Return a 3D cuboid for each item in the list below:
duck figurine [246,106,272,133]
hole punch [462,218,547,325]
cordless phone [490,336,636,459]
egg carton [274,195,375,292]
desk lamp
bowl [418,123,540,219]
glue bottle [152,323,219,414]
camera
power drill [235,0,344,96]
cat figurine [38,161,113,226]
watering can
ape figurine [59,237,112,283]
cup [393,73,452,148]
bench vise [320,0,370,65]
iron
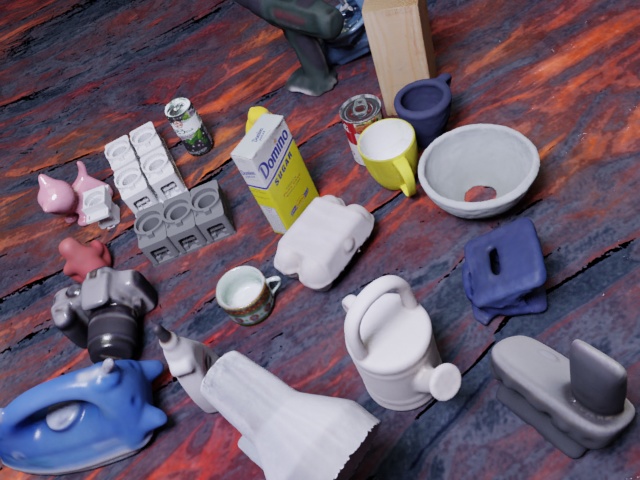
[{"bbox_3d":[-0.104,-0.206,1.041,0.077,0.086,0.104,-40,51,-13],"label":"duck figurine"},{"bbox_3d":[0.230,0.038,0.723,0.101,0.091,0.108,-9,51,13],"label":"hole punch"},{"bbox_3d":[0.244,0.130,0.582,0.147,0.185,0.094,32,69,36],"label":"cordless phone"},{"bbox_3d":[0.008,0.003,0.845,0.107,0.070,0.150,22,63,33],"label":"egg carton"},{"bbox_3d":[-0.029,0.208,0.600,0.202,0.214,0.118,26,65,34],"label":"desk lamp"},{"bbox_3d":[0.230,-0.088,0.834,0.167,0.075,0.167,-10,50,12],"label":"bowl"},{"bbox_3d":[-0.166,0.152,0.720,0.037,0.173,0.078,-21,49,3],"label":"glue bottle"},{"bbox_3d":[-0.328,0.119,0.853,0.143,0.101,0.136,-19,49,4],"label":"camera"},{"bbox_3d":[-0.049,-0.381,1.079,0.228,0.209,0.076,19,61,31],"label":"power drill"},{"bbox_3d":[-0.462,-0.087,1.054,0.067,0.118,0.128,12,58,27],"label":"cat figurine"},{"bbox_3d":[0.085,0.113,0.647,0.172,0.194,0.101,15,60,29],"label":"watering can"},{"bbox_3d":[-0.397,0.029,0.955,0.078,0.092,0.076,-34,49,-8],"label":"ape figurine"},{"bbox_3d":[0.180,-0.207,0.934,0.091,0.095,0.118,28,67,35],"label":"cup"},{"bbox_3d":[0.079,-0.448,1.079,0.207,0.220,0.121,-21,49,3],"label":"bench vise"},{"bbox_3d":[-0.337,0.226,0.743,0.258,0.142,0.118,-22,49,2],"label":"iron"}]
